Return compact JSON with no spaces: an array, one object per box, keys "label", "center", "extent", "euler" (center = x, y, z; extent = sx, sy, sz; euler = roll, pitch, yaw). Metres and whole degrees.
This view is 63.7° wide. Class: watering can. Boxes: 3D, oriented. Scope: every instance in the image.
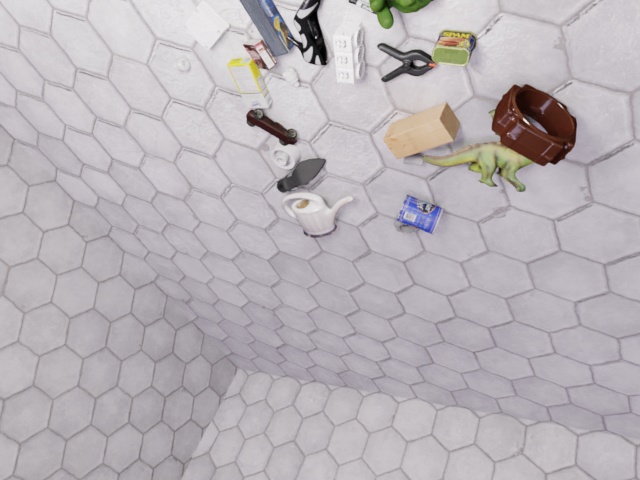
[{"label":"watering can","center":[0.006,-0.104,2.061],"extent":[0.347,0.106,0.220],"euler":[4,140,31]}]

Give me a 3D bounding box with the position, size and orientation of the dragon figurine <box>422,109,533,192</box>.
[{"label":"dragon figurine","center":[0.520,-0.281,1.522],"extent":[0.411,0.125,0.237],"euler":[15,128,12]}]
